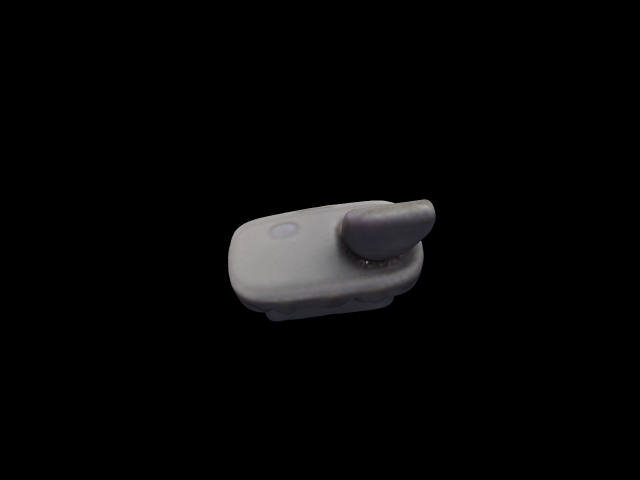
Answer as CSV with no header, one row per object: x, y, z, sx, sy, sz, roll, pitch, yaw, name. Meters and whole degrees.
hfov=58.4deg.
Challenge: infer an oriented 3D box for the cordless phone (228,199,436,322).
0.004,0.001,0.400,0.147,0.185,0.094,-11,78,-2,cordless phone
